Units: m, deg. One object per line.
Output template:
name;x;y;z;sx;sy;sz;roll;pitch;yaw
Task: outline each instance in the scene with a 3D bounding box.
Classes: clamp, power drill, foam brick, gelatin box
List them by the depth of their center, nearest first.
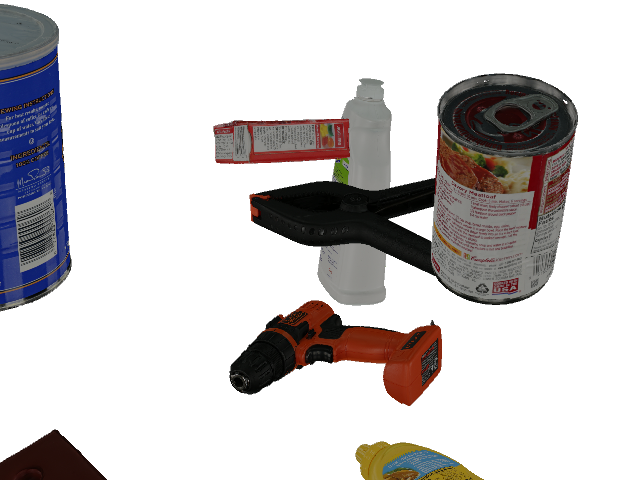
foam brick;-0.117;0.136;0.486;0.052;0.051;0.078;-31;43;-30
gelatin box;-0.029;-0.070;0.749;0.073;0.030;0.089;-4;6;-20
clamp;0.040;-0.027;0.993;0.210;0.036;0.164;8;31;16
power drill;0.020;0.120;1.111;0.188;0.057;0.184;9;24;26

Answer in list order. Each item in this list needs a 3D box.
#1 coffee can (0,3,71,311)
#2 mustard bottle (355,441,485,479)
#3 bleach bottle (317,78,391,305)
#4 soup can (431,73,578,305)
coffee can;-0.189;-0.046;0.574;0.103;0.140;0.103;3;28;-2
mustard bottle;0.099;0.231;0.970;0.096;0.058;0.192;-14;24;-36
bleach bottle;0.047;-0.059;1.230;0.068;0.251;0.103;-2;23;-20
soup can;0.093;-0.025;0.552;0.068;0.102;0.068;-1;41;1
